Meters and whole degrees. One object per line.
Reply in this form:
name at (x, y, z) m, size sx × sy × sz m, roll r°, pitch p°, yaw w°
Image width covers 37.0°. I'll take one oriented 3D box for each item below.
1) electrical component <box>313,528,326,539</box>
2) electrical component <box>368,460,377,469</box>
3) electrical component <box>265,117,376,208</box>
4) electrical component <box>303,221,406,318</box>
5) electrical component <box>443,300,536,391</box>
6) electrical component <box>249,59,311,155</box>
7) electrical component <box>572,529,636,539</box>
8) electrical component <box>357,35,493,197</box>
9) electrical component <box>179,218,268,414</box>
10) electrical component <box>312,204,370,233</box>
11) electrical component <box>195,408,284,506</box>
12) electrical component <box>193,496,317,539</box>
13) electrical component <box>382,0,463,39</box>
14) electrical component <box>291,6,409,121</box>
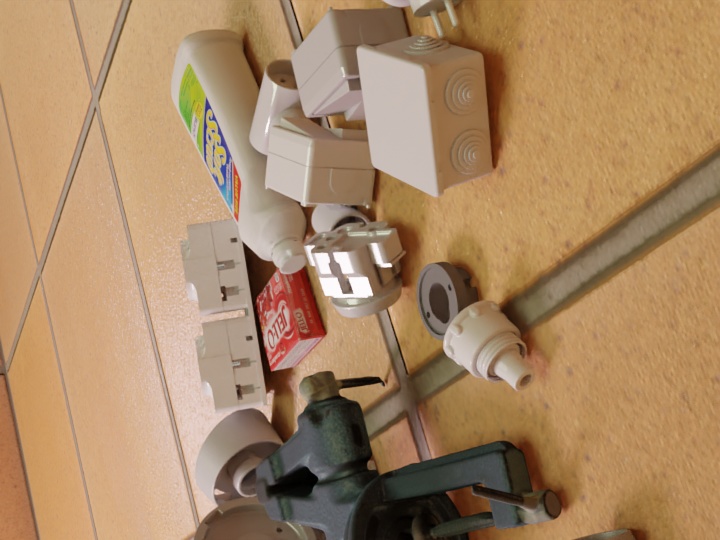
electrical component at (-0.047, 0.238, 1.013) m, size 0.100 × 0.048 × 0.099 m, roll -13°, pitch 86°, yaw 63°
electrical component at (-0.010, 0.197, 0.933) m, size 0.055 × 0.048 × 0.066 m, roll -43°, pitch 60°, yaw 50°
electrical component at (-0.035, -0.090, 0.876) m, size 0.096 × 0.062 × 0.061 m, roll 28°, pitch 114°, yaw 58°
electrical component at (0.000, 0.000, 0.833) m, size 0.078 × 0.058 × 0.057 m, roll -1°, pitch 117°, yaw 37°
electrical component at (0.088, 0.053, 0.701) m, size 0.062 × 0.048 × 0.048 m, roll 45°, pitch 136°, yaw 40°
electrical component at (-0.063, -0.130, 0.944) m, size 0.079 × 0.043 × 0.077 m, roll 62°, pitch 147°, yaw 34°
electrical component at (0.139, 0.198, 0.640) m, size 0.079 × 0.044 × 0.077 m, roll -33°, pitch 68°, yaw 61°
electrical component at (0.044, -0.106, 0.719) m, size 0.100 × 0.048 × 0.099 m, roll 34°, pitch 138°, yaw 55°
electrical component at (-0.141, 0.047, 1.096) m, size 0.105 × 0.060 × 0.186 m, roll 161°, pitch 100°, yaw -81°
electrical component at (-0.016, -0.036, 0.885) m, size 0.046 × 0.040 × 0.040 m, roll -137°, pitch 45°, yaw -58°
electrical component at (-0.120, 0.196, 1.096) m, size 0.064 × 0.099 × 0.099 m, roll 39°, pitch 131°, yaw 45°
electrical component at (-0.094, 0.260, 0.940) m, size 0.108 × 0.108 × 0.060 m, roll 57°, pitch 147°, yaw 40°
electrical component at (0.046, -0.194, 0.712) m, size 0.077 × 0.043 × 0.079 m, roll -28°, pitch 81°, yaw 63°
electrical component at (-0.008, -0.149, 0.809) m, size 0.096 × 0.062 × 0.061 m, roll -32°, pitch 69°, yaw 61°
